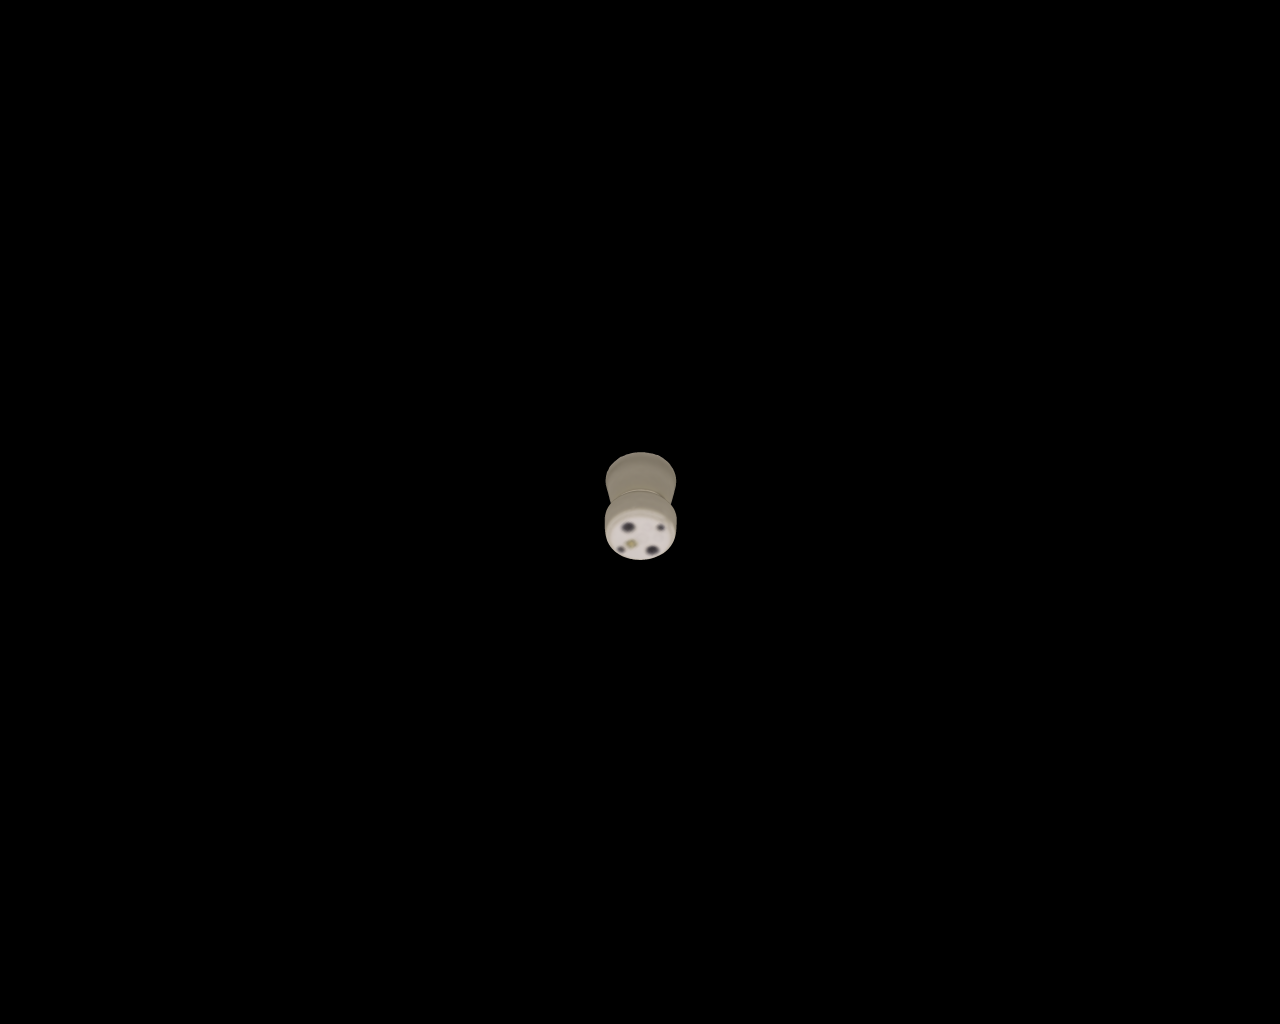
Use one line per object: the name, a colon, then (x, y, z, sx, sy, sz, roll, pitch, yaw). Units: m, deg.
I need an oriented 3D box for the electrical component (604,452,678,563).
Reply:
electrical component: (0.001, -0.003, 0.650, 0.045, 0.044, 0.055, 0, 43, 0)
